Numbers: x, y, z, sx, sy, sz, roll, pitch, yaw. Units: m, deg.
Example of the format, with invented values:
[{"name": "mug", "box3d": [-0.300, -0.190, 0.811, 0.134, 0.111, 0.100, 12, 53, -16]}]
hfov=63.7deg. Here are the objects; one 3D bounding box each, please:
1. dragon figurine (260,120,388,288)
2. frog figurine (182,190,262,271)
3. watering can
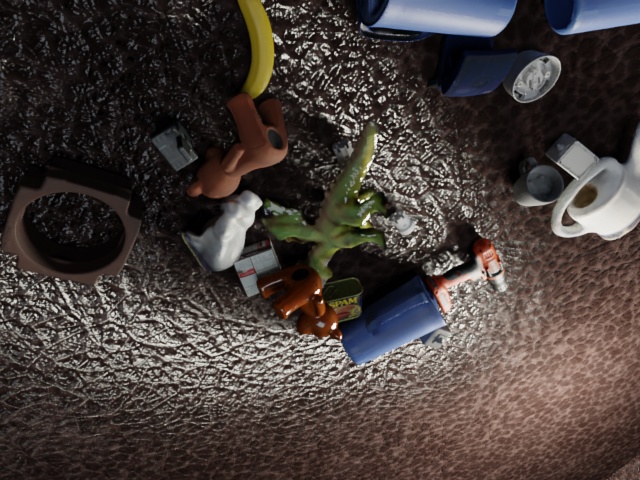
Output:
[{"name": "dragon figurine", "box3d": [0.003, -0.051, 1.015, 0.243, 0.125, 0.400, -9, 132, -1]}, {"name": "frog figurine", "box3d": [-0.171, -0.017, 0.981, 0.160, 0.124, 0.135, -30, 162, -7]}, {"name": "watering can", "box3d": [0.687, -0.130, 1.187, 0.222, 0.106, 0.343, 24, 114, -32]}]
